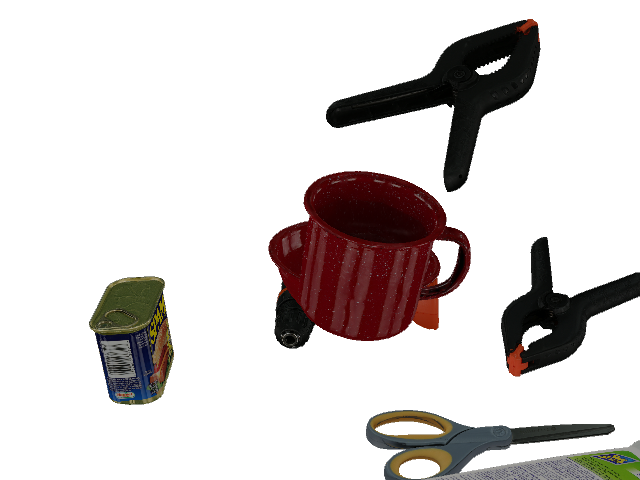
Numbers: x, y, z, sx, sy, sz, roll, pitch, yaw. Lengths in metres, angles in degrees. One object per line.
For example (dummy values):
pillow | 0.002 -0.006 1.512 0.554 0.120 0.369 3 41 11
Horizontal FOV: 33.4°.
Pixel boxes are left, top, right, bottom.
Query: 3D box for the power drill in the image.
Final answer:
power drill | 0.043 0.068 1.238 0.188 0.057 0.184 0 27 6

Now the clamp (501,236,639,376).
clamp | 0.223 0.061 1.042 0.171 0.039 0.120 -36 43 -29

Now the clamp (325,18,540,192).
clamp | 0.131 -0.129 0.962 0.209 0.036 0.165 -34 48 -15

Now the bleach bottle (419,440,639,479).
bleach bottle | 0.160 0.166 0.629 0.250 0.068 0.103 -6 20 -21

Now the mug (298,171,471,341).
mug | 0.042 0.013 0.708 0.117 0.081 0.093 3 33 -10

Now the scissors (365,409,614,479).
scissors | 0.135 0.169 0.851 0.202 0.016 0.096 4 32 8

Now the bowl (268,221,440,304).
bowl | 0.029 0.037 1.005 0.162 0.055 0.162 5 24 -3

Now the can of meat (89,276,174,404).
can of meat | -0.174 0.094 1.007 0.057 0.084 0.102 -4 25 5
